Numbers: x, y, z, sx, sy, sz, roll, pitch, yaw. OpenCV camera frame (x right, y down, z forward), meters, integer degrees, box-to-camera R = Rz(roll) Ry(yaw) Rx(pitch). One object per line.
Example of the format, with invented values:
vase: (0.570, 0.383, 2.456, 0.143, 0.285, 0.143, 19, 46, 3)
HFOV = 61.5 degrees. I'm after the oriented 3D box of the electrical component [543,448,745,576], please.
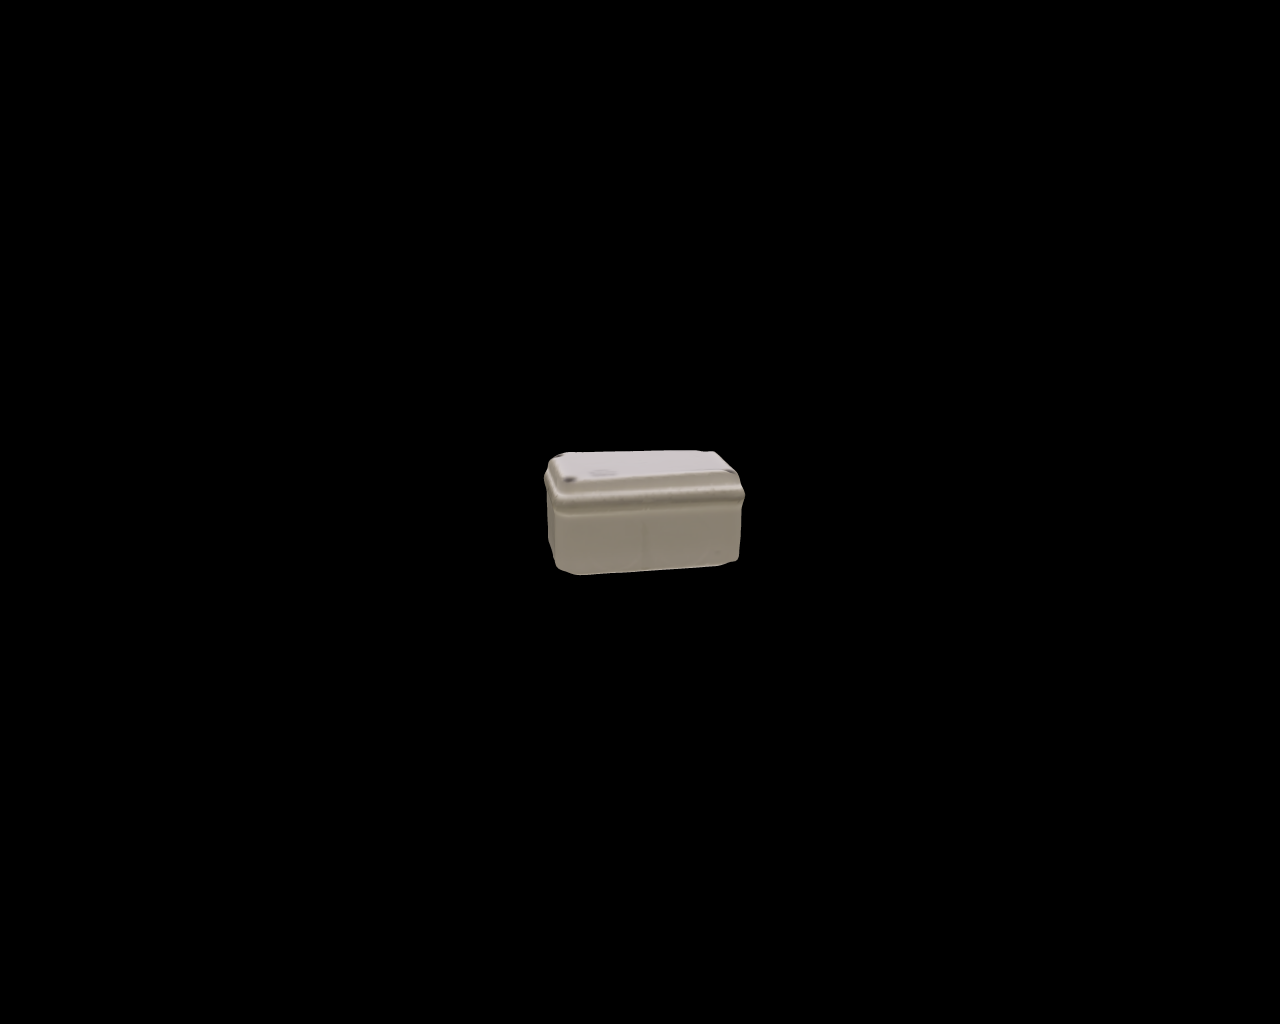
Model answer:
electrical component: (0.001, -0.003, 0.650, 0.113, 0.057, 0.078, -3, 16, -9)
